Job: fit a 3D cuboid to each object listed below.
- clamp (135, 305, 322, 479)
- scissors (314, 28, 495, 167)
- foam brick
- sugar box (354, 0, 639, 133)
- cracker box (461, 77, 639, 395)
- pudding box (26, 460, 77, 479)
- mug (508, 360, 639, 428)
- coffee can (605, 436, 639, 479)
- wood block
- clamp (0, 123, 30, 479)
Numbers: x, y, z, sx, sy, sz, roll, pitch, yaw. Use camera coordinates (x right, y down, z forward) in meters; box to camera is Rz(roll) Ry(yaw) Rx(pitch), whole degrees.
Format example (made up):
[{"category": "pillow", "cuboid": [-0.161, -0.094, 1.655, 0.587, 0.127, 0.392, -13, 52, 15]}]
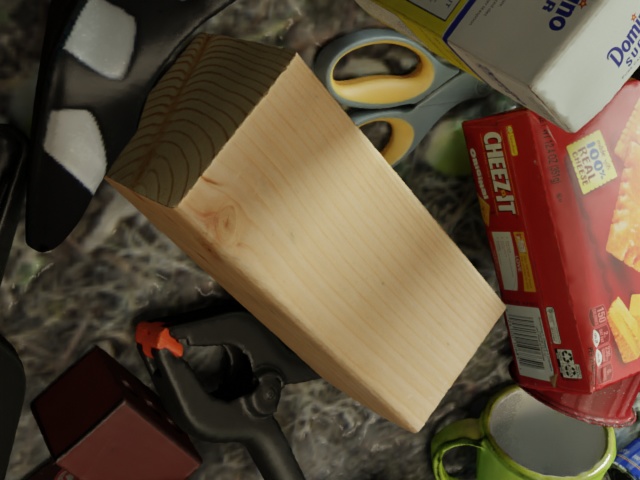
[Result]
[{"category": "clamp", "cuboid": [-0.039, 0.098, 0.627, 0.171, 0.039, 0.120, 22, 74, -36]}, {"category": "scissors", "cuboid": [0.080, -0.076, 0.620, 0.201, 0.016, 0.096, 3, 119, -33]}, {"category": "foam brick", "cuboid": [-0.113, 0.109, 0.597, 0.051, 0.053, 0.078, -41, 132, -2]}, {"category": "sugar box", "cuboid": [0.082, -0.123, 0.484, 0.093, 0.176, 0.048, -51, 131, 6]}, {"category": "cracker box", "cuboid": [0.203, -0.018, 0.642, 0.213, 0.072, 0.164, -17, 98, -26]}, {"category": "pudding box", "cuboid": [-0.163, 0.189, 0.627, 0.113, 0.039, 0.090, -38, 132, -4]}, {"category": "mug", "cuboid": [0.198, 0.072, 0.734, 0.117, 0.093, 0.081, 14, 107, -13]}, {"category": "coffee can", "cuboid": [0.319, 0.182, 0.873, 0.140, 0.103, 0.102, -36, 131, -7]}, {"category": "wood block", "cuboid": [-0.004, 0.001, 0.549, 0.090, 0.090, 0.206, -52, 128, -11]}, {"category": "clamp", "cuboid": [-0.181, 0.055, 0.515, 0.164, 0.036, 0.210, -47, 149, -33]}]
